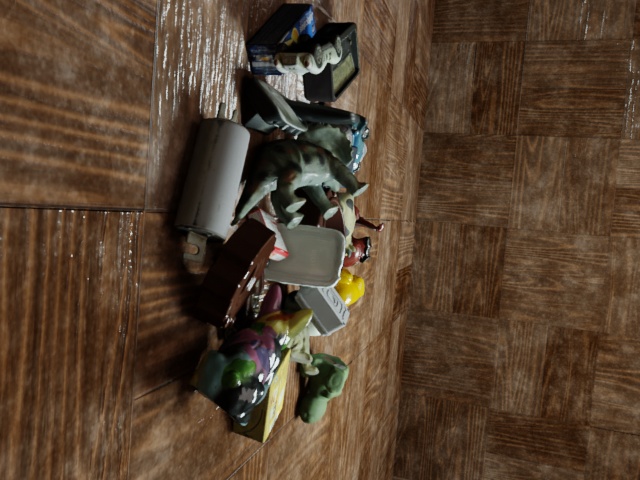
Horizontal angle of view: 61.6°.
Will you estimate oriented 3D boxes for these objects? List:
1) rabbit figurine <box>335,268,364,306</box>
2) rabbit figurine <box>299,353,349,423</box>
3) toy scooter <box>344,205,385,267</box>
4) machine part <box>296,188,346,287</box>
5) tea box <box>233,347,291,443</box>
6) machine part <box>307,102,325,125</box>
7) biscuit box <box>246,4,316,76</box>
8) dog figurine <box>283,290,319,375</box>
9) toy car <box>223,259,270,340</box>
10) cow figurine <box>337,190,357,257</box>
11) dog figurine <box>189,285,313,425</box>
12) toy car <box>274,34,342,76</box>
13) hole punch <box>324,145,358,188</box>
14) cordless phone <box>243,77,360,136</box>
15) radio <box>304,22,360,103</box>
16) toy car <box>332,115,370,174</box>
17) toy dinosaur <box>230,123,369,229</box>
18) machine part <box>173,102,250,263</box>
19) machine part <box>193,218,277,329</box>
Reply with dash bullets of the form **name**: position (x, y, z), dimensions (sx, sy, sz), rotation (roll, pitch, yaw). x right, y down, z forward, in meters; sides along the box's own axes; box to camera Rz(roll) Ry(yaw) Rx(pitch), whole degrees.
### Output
- **rabbit figurine**: position (0.022, 0.088, 1.376), dimensions (0.162, 0.122, 0.173), rotation (-17, 98, -61)
- **rabbit figurine**: position (-0.006, 0.380, 1.380), dimensions (0.170, 0.121, 0.159), rotation (-66, 170, 3)
- **toy scooter**: position (0.116, -0.007, 1.550), dimensions (0.075, 0.135, 0.183), rotation (-15, 111, -73)
- **machine part**: position (-0.003, -0.004, 1.226), dimensions (0.201, 0.087, 0.201), rotation (-72, 153, -46)
- **tea box**: position (-0.109, 0.280, 0.998), dimensions (0.098, 0.068, 0.169), rotation (-56, 159, -57)
- **machine part**: position (-0.015, -0.277, 1.225), dimensions (0.139, 0.039, 0.084), rotation (-35, 137, -70)
- **biscuit box**: position (-0.066, -0.374, 0.993), dimensions (0.203, 0.063, 0.059), rotation (-66, 156, -43)
- **dog figurine**: position (-0.070, 0.174, 1.124), dimensions (0.172, 0.121, 0.190), rotation (72, 16, -58)
- **toy car**: position (-0.127, 0.098, 0.969), dimensions (0.089, 0.053, 0.202), rotation (23, 74, -69)
- **cow figurine**: position (0.059, -0.037, 1.449), dimensions (0.127, 0.086, 0.194), rotation (-71, 161, -52)
- **dog figurine**: position (-0.100, 0.170, 0.854), dimensions (0.219, 0.108, 0.191), rotation (-55, 172, -21)
- **toy car**: position (-0.016, -0.323, 0.938), dimensions (0.202, 0.074, 0.056), rotation (-55, 148, -57)
- **hole punch**: position (0.023, -0.180, 1.254), dimensions (0.116, 0.092, 0.142), rotation (-26, 139, -67)
- **cordless phone**: position (-0.030, -0.227, 0.952), dimensions (0.146, 0.184, 0.088), rotation (-4, 104, -72)
- **radio**: position (0.030, -0.420, 1.255), dimensions (0.230, 0.073, 0.130), rotation (-62, 152, -52)
- **toy car**: position (0.050, -0.241, 1.358), dimensions (0.103, 0.109, 0.161), rotation (-9, 117, -48)
- **toy dinosaur**: position (-0.048, -0.132, 1.019), dimensions (0.405, 0.192, 0.131), rotation (-11, 152, -52)
- **machine part**: position (-0.155, -0.085, 0.781), dimensions (0.079, 0.079, 0.243), rotation (48, 49, -66)
- **machine part**: position (-0.128, 0.054, 0.839), dimensions (0.179, 0.056, 0.179), rotation (-62, 177, -6)
